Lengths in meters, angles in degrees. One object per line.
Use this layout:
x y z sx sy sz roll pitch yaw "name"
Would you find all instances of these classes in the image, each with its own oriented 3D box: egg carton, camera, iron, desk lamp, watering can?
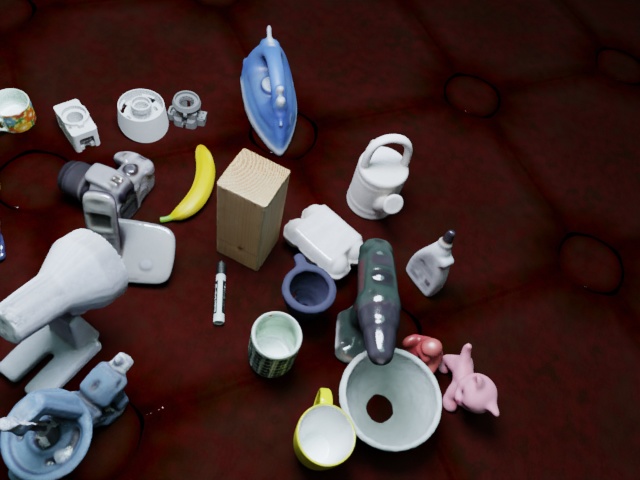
0.010 0.004 1.072 0.150 0.069 0.107 41 60 15 "egg carton"
-0.393 -0.109 1.043 0.136 0.101 0.143 24 57 5 "camera"
-0.097 -0.321 1.211 0.119 0.141 0.258 -6 60 -14 "iron"
-0.381 0.109 0.840 0.118 0.213 0.203 32 58 10 "desk lamp"
0.122 -0.126 1.101 0.101 0.194 0.172 -22 65 -23 "watering can"

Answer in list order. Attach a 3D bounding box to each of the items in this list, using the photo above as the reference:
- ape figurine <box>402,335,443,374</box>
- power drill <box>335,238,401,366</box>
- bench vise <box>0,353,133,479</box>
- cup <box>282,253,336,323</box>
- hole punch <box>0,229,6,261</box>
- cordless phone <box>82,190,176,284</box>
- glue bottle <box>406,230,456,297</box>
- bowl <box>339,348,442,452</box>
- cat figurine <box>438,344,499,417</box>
0.179 0.192 0.974 0.076 0.092 0.077 -1 58 -11 "ape figurine"
0.080 0.124 0.927 0.075 0.208 0.229 8 57 -6 "power drill"
-0.351 0.222 0.771 0.121 0.220 0.207 20 57 2 "bench vise"
-0.028 0.092 0.993 0.092 0.095 0.117 -11 61 -17 "cup"
-0.592 -0.013 0.948 0.109 0.091 0.101 -16 63 -20 "hole punch"
-0.315 -0.008 0.944 0.147 0.185 0.094 6 57 -7 "cordless phone"
0.209 0.033 1.031 0.037 0.173 0.078 -24 66 -24 "glue bottle"
0.107 0.263 0.925 0.167 0.075 0.167 5 57 -8 "bowl"
0.249 0.235 0.946 0.067 0.118 0.127 2 58 -10 "cat figurine"
